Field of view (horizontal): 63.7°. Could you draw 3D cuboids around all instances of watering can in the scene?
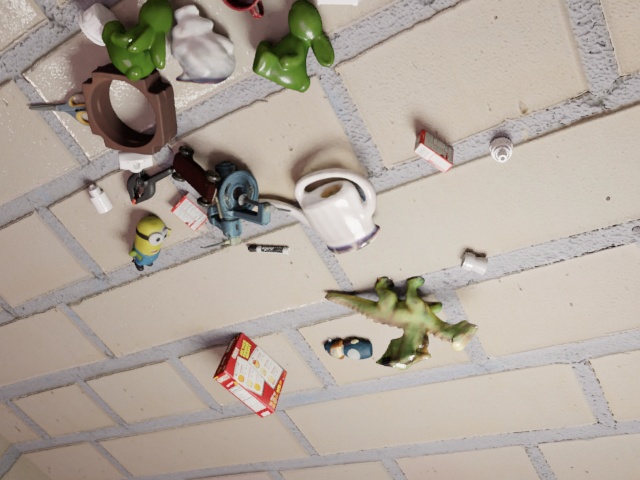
[{"bbox_3d":[0.004,-0.064,1.280,0.345,0.106,0.221,-14,118,38],"label":"watering can"}]

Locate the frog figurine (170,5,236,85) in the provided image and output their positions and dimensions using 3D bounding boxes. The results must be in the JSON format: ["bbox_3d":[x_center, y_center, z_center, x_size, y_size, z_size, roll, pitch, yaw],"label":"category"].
[{"bbox_3d":[-0.251,-0.417,1.103,0.138,0.125,0.156,-9,117,-18],"label":"frog figurine"}]

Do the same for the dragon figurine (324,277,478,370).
[{"bbox_3d":[0.195,0.221,1.329,0.409,0.249,0.119,-5,127,16],"label":"dragon figurine"}]
